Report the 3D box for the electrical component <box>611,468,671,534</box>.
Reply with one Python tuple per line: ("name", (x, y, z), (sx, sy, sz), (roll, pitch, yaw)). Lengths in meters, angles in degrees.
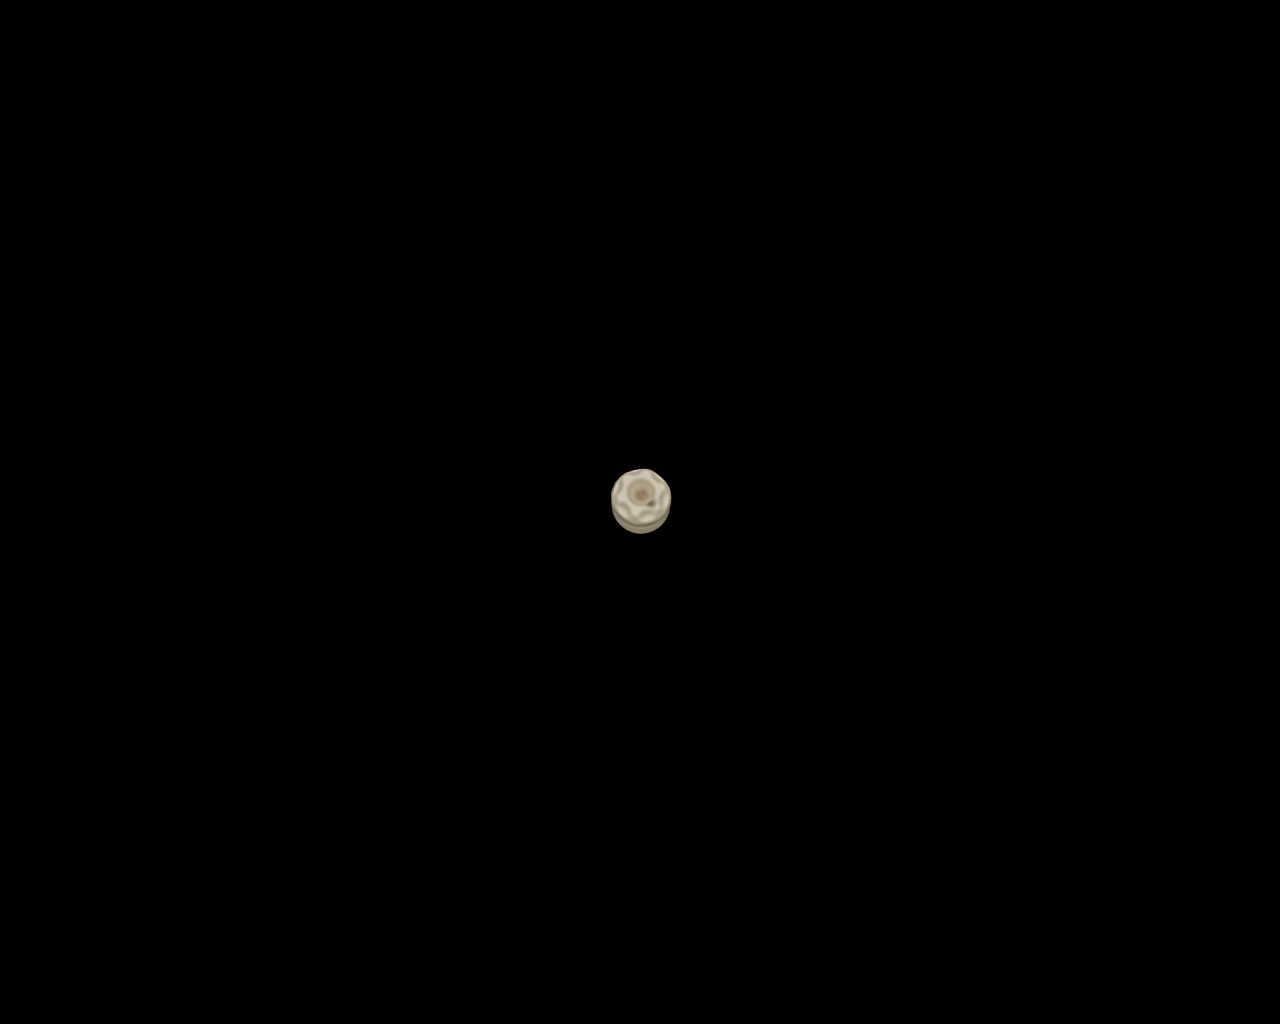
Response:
("electrical component", (0.001, -0.003, 0.650), (0.035, 0.035, 0.061), (0, -18, 0))
